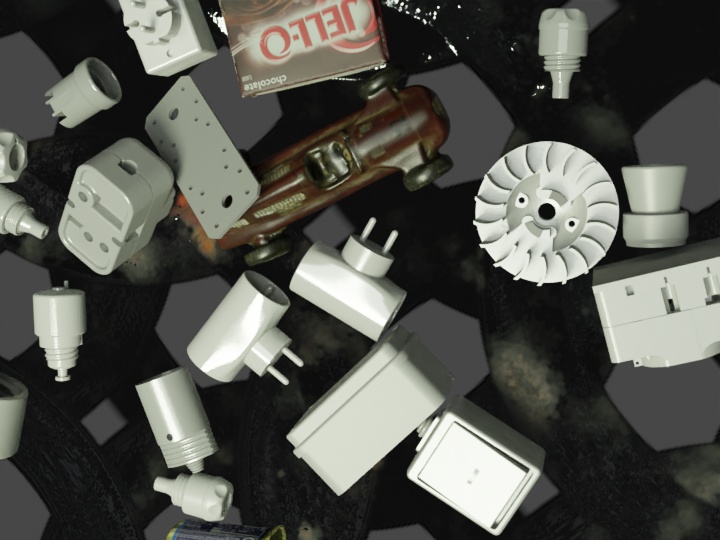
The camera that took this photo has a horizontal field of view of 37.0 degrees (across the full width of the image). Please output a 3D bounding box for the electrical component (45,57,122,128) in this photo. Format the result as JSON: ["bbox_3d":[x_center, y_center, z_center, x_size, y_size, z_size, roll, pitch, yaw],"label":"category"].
[{"bbox_3d":[-0.215,-0.136,0.831,0.046,0.040,0.040,-28,90,20],"label":"electrical component"}]

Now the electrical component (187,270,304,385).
[{"bbox_3d":[-0.079,0.054,0.822,0.079,0.043,0.077,40,103,5],"label":"electrical component"}]

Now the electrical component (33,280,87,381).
[{"bbox_3d":[-0.239,0.049,0.858,0.040,0.040,0.078,1,97,12],"label":"electrical component"}]

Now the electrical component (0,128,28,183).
[{"bbox_3d":[-0.300,-0.094,0.853,0.062,0.043,0.043,10,99,13],"label":"electrical component"}]

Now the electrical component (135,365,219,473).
[{"bbox_3d":[-0.141,0.120,0.844,0.043,0.043,0.081,-20,92,14],"label":"electrical component"}]

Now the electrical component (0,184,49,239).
[{"bbox_3d":[-0.278,-0.044,0.859,0.061,0.035,0.035,28,102,6],"label":"electrical component"}]

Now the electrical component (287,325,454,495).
[{"bbox_3d":[0.008,0.101,0.791,0.113,0.078,0.057,-44,89,14],"label":"electrical component"}]

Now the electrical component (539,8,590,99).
[{"bbox_3d":[0.142,-0.151,0.752,0.035,0.035,0.061,3,100,12],"label":"electrical component"}]

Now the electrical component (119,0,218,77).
[{"bbox_3d":[-0.149,-0.183,0.791,0.047,0.077,0.065,-20,92,14],"label":"electrical component"}]

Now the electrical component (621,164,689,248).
[{"bbox_3d":[0.205,-0.045,0.746,0.045,0.045,0.055,-1,97,13],"label":"electrical component"}]

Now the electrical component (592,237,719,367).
[{"bbox_3d":[0.254,0.011,0.711,0.186,0.105,0.060,-14,94,14],"label":"electrical component"}]

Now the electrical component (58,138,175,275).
[{"bbox_3d":[-0.181,-0.050,0.810,0.054,0.059,0.095,39,136,5],"label":"electrical component"}]

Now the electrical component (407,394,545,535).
[{"bbox_3d":[0.080,0.139,0.788,0.096,0.061,0.061,33,103,7],"label":"electrical component"}]

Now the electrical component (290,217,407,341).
[{"bbox_3d":[0.000,0.000,0.797,0.077,0.044,0.079,31,102,7],"label":"electrical component"}]

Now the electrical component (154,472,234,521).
[{"bbox_3d":[-0.134,0.177,0.854,0.061,0.035,0.035,12,99,13],"label":"electrical component"}]

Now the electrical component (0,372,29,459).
[{"bbox_3d":[-0.317,0.102,0.851,0.108,0.108,0.060,19,94,10],"label":"electrical component"}]
